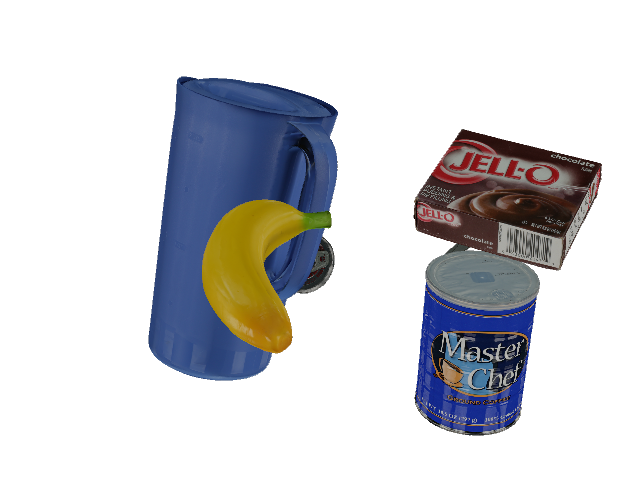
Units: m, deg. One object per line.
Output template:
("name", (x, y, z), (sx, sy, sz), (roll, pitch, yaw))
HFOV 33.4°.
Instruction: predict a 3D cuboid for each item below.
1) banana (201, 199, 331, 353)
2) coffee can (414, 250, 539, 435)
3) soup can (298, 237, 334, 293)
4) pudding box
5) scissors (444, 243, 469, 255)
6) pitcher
("banana", (-0.038, 0.012, 0.650), (0.070, 0.037, 0.197), (-2, 23, 9))
("coffee can", (0.144, 0.094, 0.993), (0.103, 0.140, 0.103), (2, 26, -1))
("soup can", (-0.037, 0.014, 1.204), (0.068, 0.068, 0.102), (0, 14, -29))
("pudding box", (0.137, -0.032, 0.778), (0.114, 0.039, 0.090), (18, 49, 21))
("scissors", (0.166, -0.020, 1.192), (0.201, 0.016, 0.096), (-14, 40, -45))
("pitcher", (-0.067, -0.007, 0.888), (0.145, 0.243, 0.149), (13, 16, 2))
